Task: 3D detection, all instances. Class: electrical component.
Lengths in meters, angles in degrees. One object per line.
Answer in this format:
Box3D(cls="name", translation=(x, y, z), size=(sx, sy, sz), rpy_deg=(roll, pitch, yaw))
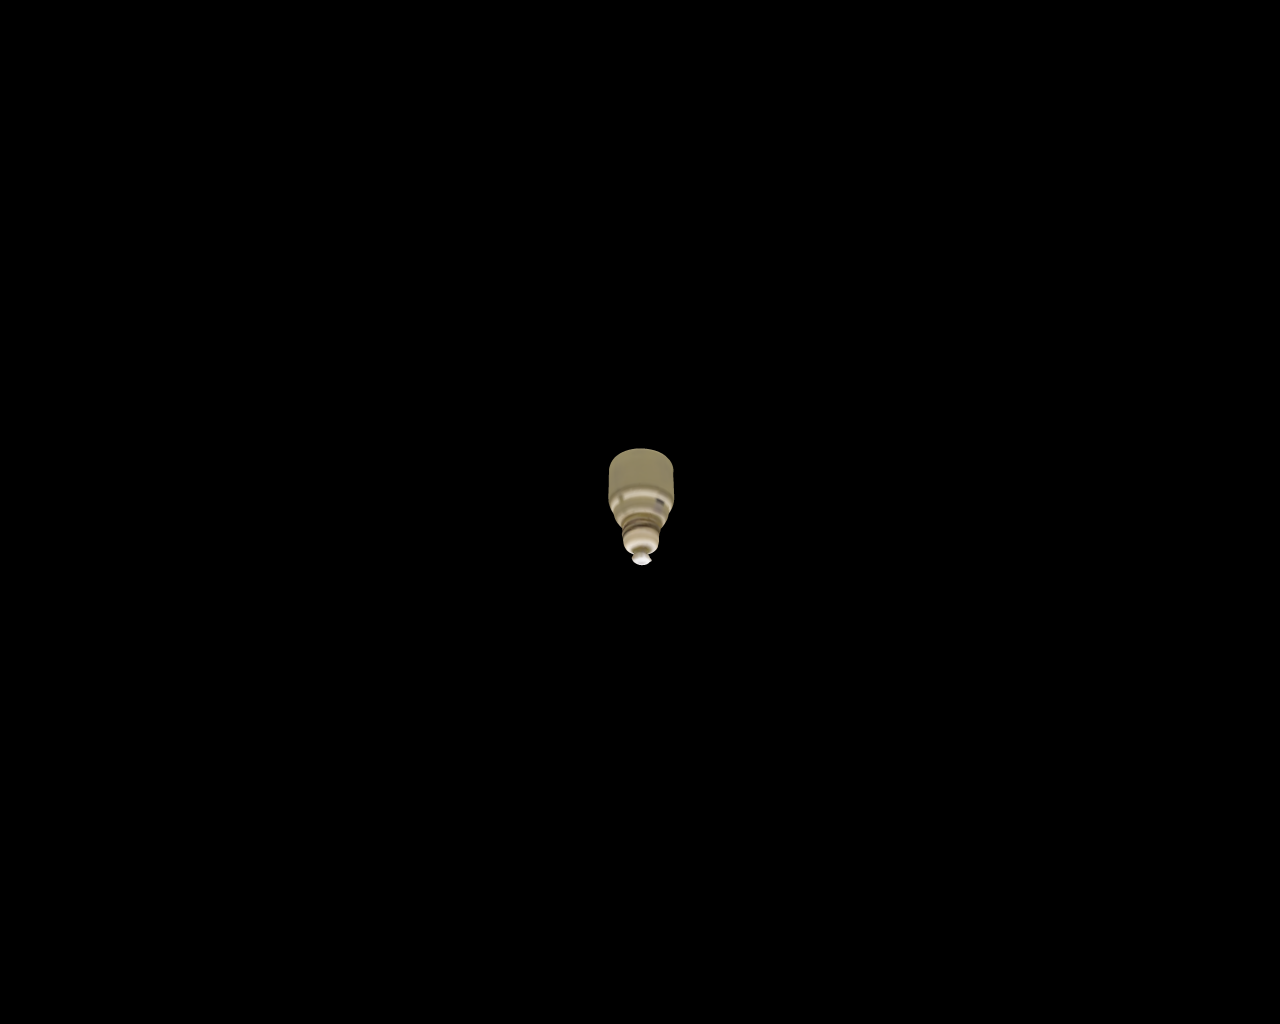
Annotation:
Box3D(cls="electrical component", translation=(0.001, -0.003, 0.650), size=(0.040, 0.078, 0.040), rpy_deg=(0, -33, 0))
